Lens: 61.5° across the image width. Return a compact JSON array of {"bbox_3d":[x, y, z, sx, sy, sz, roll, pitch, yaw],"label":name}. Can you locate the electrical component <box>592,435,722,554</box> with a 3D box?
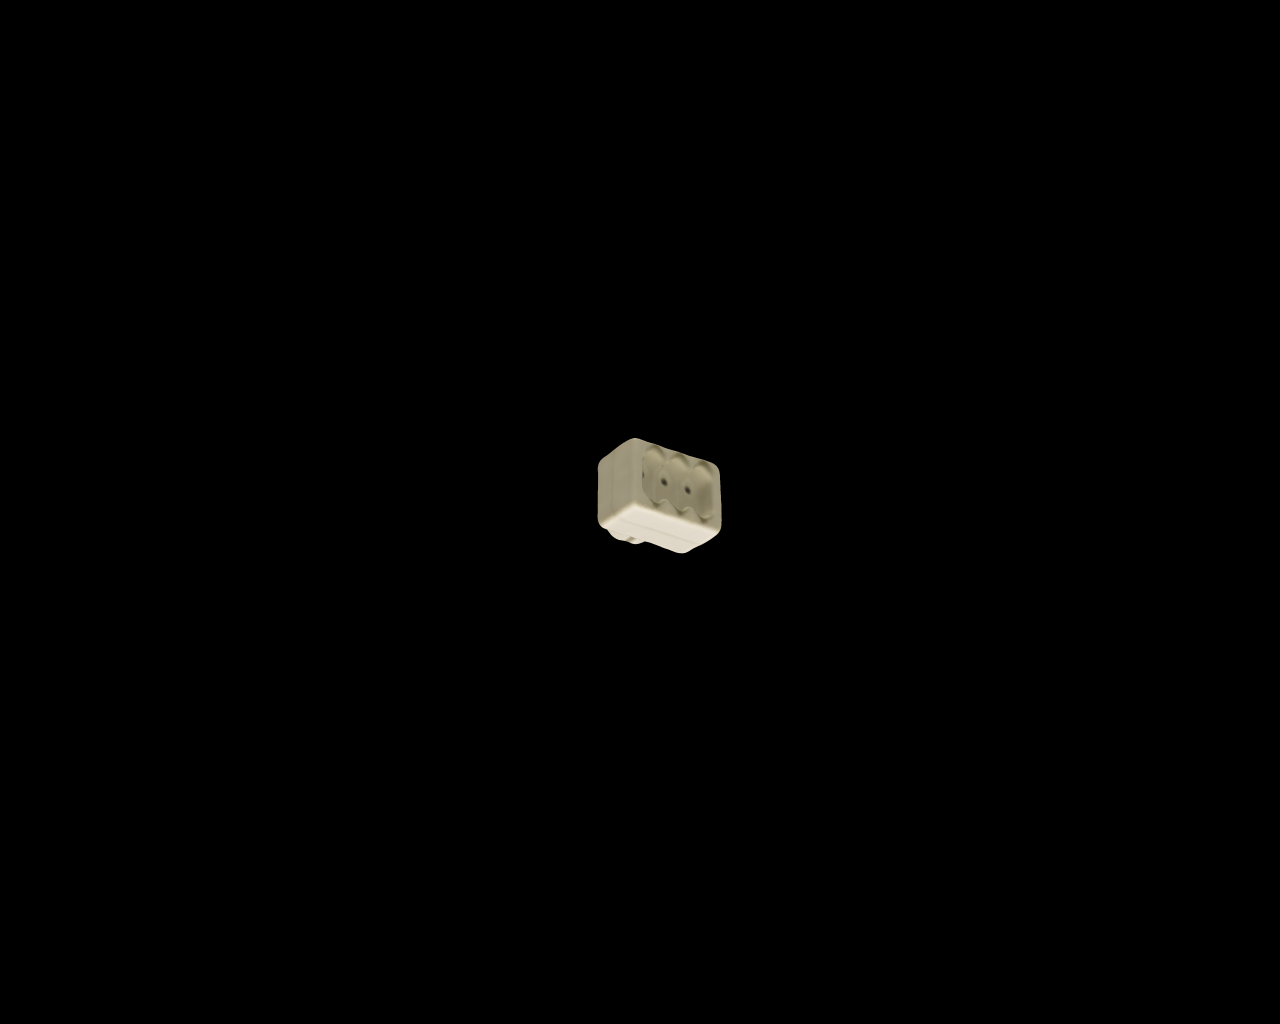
[{"bbox_3d":[0.001,-0.003,0.650,0.066,0.047,0.076,18,-32,-31],"label":"electrical component"}]
